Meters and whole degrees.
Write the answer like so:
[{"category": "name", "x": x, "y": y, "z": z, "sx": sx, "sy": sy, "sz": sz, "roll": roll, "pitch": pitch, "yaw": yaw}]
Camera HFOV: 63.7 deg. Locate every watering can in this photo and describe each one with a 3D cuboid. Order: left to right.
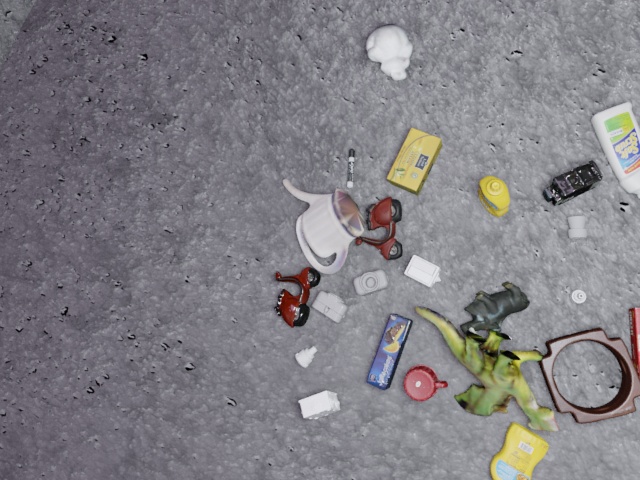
[{"category": "watering can", "x": 0.005, "y": -0.076, "z": 1.515, "sx": 0.221, "sy": 0.104, "sz": 0.353, "roll": -34, "pitch": 67, "yaw": 32}]

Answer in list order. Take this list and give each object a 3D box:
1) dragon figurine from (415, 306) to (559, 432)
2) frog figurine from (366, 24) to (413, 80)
[{"category": "dragon figurine", "x": 0.404, "y": 0.343, "z": 1.301, "sx": 0.413, "sy": 0.123, "sz": 0.239, "roll": 24, "pitch": 114, "yaw": 30}, {"category": "frog figurine", "x": 0.210, "y": -0.564, "z": 1.556, "sx": 0.137, "sy": 0.120, "sz": 0.162, "roll": -1, "pitch": 67, "yaw": -3}]
